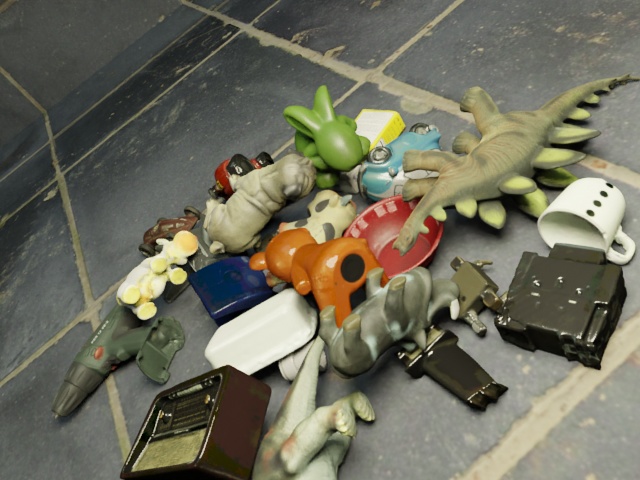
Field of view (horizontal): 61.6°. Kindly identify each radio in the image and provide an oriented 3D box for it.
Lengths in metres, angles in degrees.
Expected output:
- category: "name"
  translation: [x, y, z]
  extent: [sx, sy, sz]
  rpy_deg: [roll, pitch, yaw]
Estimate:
- category: "radio"
  translation: [-0.164, 0.250, 0.700]
  extent: [0.230, 0.073, 0.131]
  rpy_deg: [-29, 35, 43]

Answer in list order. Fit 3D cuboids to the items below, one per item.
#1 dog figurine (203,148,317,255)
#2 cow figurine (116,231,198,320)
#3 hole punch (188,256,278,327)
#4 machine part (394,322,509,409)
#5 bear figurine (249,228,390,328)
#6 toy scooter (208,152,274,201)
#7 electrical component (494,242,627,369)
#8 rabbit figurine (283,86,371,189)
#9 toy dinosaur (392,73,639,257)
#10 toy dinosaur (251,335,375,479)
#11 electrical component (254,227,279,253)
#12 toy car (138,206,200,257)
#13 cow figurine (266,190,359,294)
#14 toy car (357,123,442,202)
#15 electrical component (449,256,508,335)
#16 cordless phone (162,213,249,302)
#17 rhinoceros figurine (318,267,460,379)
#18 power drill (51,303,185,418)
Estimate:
- category: "dog figurine"
  translation: [-0.099, -0.055, 0.883]
  extent: [0.191, 0.121, 0.172]
  rpy_deg: [-17, 49, 55]
- category: "cow figurine"
  translation: [-0.285, 0.054, 0.945]
  extent: [0.098, 0.068, 0.167]
  rpy_deg: [5, 52, 55]
- category: "hole punch"
  translation: [-0.142, 0.084, 0.882]
  extent: [0.116, 0.092, 0.142]
  rpy_deg: [-39, 46, -7]
- category: "machine part"
  translation: [0.156, 0.152, 0.648]
  extent: [0.084, 0.039, 0.139]
  rpy_deg: [-39, 37, -15]
- category: "bear figurine"
  translation: [-0.004, 0.050, 0.740]
  extent: [0.120, 0.131, 0.196]
  rpy_deg: [-33, 16, -28]
- category: "toy scooter"
  translation: [-0.175, -0.121, 1.102]
  extent: [0.135, 0.075, 0.184]
  rpy_deg: [-34, 4, 22]
- category: "electrical component"
  translation: [0.282, 0.067, 0.622]
  extent: [0.115, 0.058, 0.134]
  rpy_deg: [11, 59, 40]
- category: "rabbit figurine"
  translation: [0.022, -0.168, 0.874]
  extent: [0.121, 0.159, 0.170]
  rpy_deg: [-34, 19, -3]
- category: "toy dinosaur"
  translation: [0.275, -0.128, 0.766]
  extent: [0.199, 0.104, 0.471]
  rpy_deg: [35, 68, 32]
- category: "toy dinosaur"
  translation: [-0.020, 0.282, 0.595]
  extent: [0.192, 0.131, 0.405]
  rpy_deg: [-28, 34, 10]
- category: "electrical component"
  translation: [-0.091, 0.017, 0.971]
  extent: [0.094, 0.021, 0.063]
  rpy_deg: [-46, 40, -9]
- category: "toy car"
  translation: [-0.317, -0.019, 1.119]
  extent: [0.202, 0.053, 0.089]
  rpy_deg: [-14, 38, 51]
- category: "cow figurine"
  translation: [-0.002, -0.003, 0.876]
  extent: [0.127, 0.085, 0.195]
  rpy_deg: [-8, 50, 29]
- category: "toy car"
  translation: [0.145, -0.108, 0.871]
  extent: [0.162, 0.109, 0.103]
  rpy_deg: [-33, 63, -13]
- category: "electrical component"
  translation: [0.203, 0.066, 0.694]
  extent: [0.078, 0.045, 0.102]
  rpy_deg: [-62, 34, 15]
- category: "cordless phone"
  translation: [-0.230, 0.057, 1.006]
  extent: [0.184, 0.088, 0.147]
  rpy_deg: [-50, 40, 2]
- category: "rhinoceros figurine"
  translation: [0.090, 0.093, 0.641]
  extent: [0.190, 0.112, 0.073]
  rpy_deg: [-29, 15, -26]
- category: "power drill"
  translation: [-0.346, 0.207, 0.938]
  extent: [0.207, 0.085, 0.232]
  rpy_deg: [-13, 42, 37]
